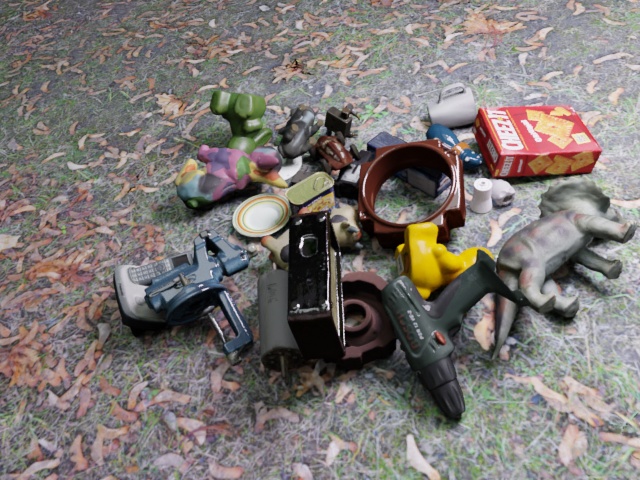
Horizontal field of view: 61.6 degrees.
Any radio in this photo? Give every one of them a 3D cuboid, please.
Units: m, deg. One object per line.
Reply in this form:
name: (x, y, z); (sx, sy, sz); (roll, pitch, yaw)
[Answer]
radio: (-0.005, 0.068, 0.890); (0.073, 0.131, 0.230); (-9, 50, 7)

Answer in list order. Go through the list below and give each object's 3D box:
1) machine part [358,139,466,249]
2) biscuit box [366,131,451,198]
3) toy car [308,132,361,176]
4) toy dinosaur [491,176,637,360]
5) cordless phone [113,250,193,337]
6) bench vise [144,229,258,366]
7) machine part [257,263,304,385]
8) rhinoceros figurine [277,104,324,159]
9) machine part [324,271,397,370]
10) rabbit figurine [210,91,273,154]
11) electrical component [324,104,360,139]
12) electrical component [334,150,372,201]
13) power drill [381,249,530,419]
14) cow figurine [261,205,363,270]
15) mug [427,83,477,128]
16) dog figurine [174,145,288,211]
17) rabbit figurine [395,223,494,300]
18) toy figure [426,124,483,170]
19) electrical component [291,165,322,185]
machine part: (0.179, -0.091, 1.054); (0.201, 0.087, 0.201); (-5, 66, 20)
biscuit box: (0.194, -0.170, 1.183); (0.063, 0.059, 0.203); (-40, 53, -21)
toy car: (0.028, -0.199, 1.205); (0.089, 0.053, 0.202); (-24, 24, -1)
toy dinosaur: (0.393, 0.026, 0.939); (0.405, 0.131, 0.192); (-32, 38, -11)
cordless phone: (-0.295, 0.093, 1.038); (0.184, 0.088, 0.147); (-21, 48, -13)
bench vise: (-0.185, 0.108, 0.971); (0.224, 0.128, 0.241); (-23, 68, -28)
machine part: (-0.071, 0.138, 0.951); (0.079, 0.079, 0.243); (-10, 48, 2)
rhinoceros figurine: (-0.051, -0.260, 1.284); (0.073, 0.112, 0.190); (31, 40, -18)
machine part: (0.058, 0.140, 0.940); (0.179, 0.056, 0.179); (-6, 49, 7)
rabbit figurine: (-0.192, -0.264, 1.299); (0.121, 0.170, 0.159); (12, 11, 19)
electrical component: (0.054, -0.281, 1.288); (0.078, 0.102, 0.045); (33, 58, 22)
electrical component: (0.081, -0.144, 1.190); (0.075, 0.047, 0.119); (11, 52, 20)
power drill: (0.220, 0.130, 0.841); (0.207, 0.086, 0.232); (-39, 72, 13)
cow figurine: (-0.002, -0.003, 1.059); (0.195, 0.085, 0.127); (-36, 53, -16)
mug: (0.306, -0.310, 1.260); (0.107, 0.109, 0.081); (-16, 52, 13)
dog figurine: (-0.184, -0.139, 1.184); (0.219, 0.108, 0.191); (7, 48, 26)
rabbit figurine: (0.233, 0.050, 0.950); (0.173, 0.121, 0.162); (0, 49, -13)
toy figure: (0.300, -0.202, 1.193); (0.064, 0.057, 0.155); (-32, 55, -9)
electrical component: (-0.034, -0.135, 1.223); (0.063, 0.021, 0.094); (12, 53, 21)
